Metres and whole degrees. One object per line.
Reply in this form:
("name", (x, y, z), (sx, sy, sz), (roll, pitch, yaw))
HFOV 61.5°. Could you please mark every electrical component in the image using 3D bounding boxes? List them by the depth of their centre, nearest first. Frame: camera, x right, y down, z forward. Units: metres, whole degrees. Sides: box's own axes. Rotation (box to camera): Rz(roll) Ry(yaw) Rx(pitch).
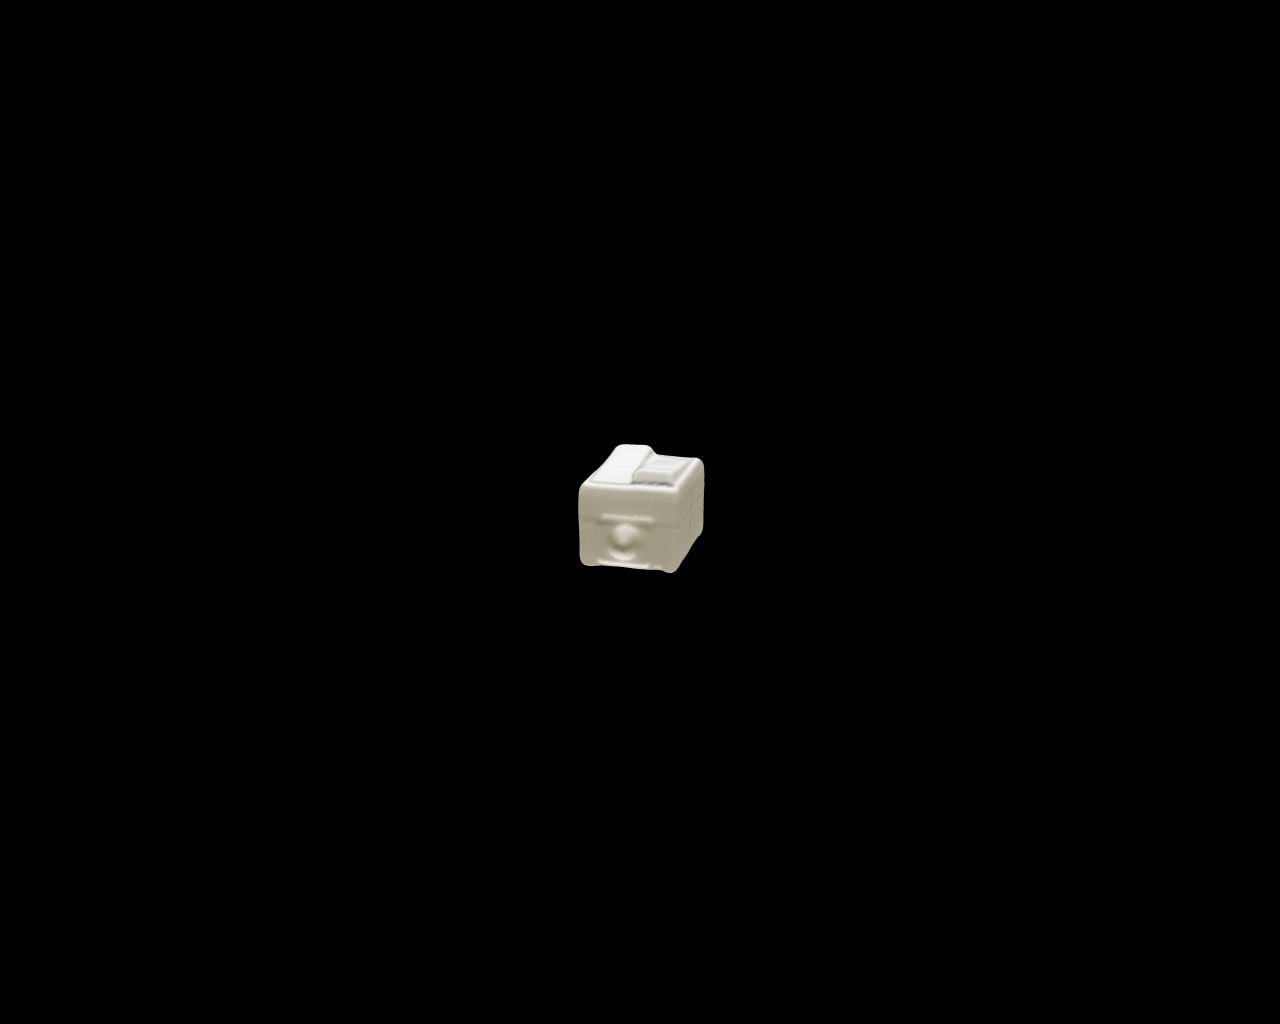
("electrical component", (0.001, -0.003, 0.650), (0.062, 0.061, 0.096), (5, 19, 15))
